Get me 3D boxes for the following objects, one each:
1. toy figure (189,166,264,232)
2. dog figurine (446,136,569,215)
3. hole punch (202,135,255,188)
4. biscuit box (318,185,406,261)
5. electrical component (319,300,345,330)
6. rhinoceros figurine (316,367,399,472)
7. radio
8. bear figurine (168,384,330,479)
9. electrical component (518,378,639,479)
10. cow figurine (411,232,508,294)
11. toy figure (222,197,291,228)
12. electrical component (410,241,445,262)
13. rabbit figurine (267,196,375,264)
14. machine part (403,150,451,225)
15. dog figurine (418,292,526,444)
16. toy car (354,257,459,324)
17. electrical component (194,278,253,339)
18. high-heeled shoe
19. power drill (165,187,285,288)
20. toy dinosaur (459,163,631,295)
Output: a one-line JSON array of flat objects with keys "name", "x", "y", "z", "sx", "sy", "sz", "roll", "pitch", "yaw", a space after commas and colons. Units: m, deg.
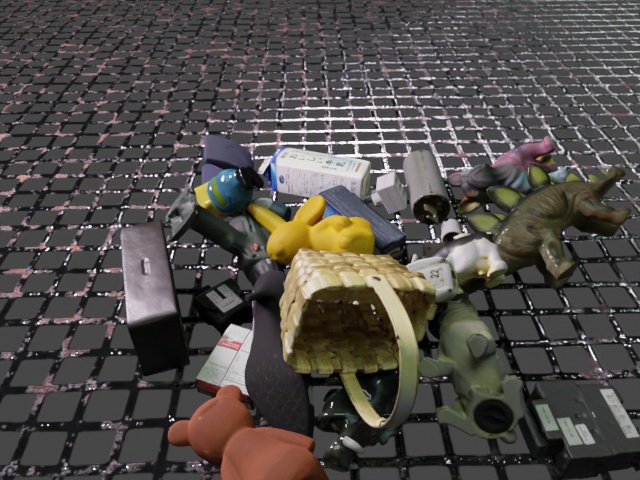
[{"name": "toy figure", "x": -0.190, "y": -0.081, "z": 1.015, "sx": 0.082, "sy": 0.180, "sz": 0.089, "roll": 20, "pitch": 45, "yaw": -46}, {"name": "dog figurine", "x": 0.376, "y": -0.119, "z": 1.094, "sx": 0.219, "sy": 0.191, "sz": 0.108, "roll": -18, "pitch": 76, "yaw": 16}, {"name": "hole punch", "x": -0.202, "y": -0.169, "z": 1.171, "sx": 0.116, "sy": 0.092, "sz": 0.142, "roll": -4, "pitch": 36, "yaw": -10}, {"name": "biscuit box", "x": 0.074, "y": -0.030, "z": 1.021, "sx": 0.063, "sy": 0.059, "sz": 0.203, "roll": -24, "pitch": 46, "yaw": -24}, {"name": "electrical component", "x": -0.010, "y": 0.135, "z": 0.840, "sx": 0.102, "sy": 0.045, "sz": 0.078, "roll": -19, "pitch": 28, "yaw": -23}, {"name": "rhinoceros figurine", "x": 0.059, "y": 0.221, "z": 0.721, "sx": 0.112, "sy": 0.073, "sz": 0.190, "roll": 32, "pitch": 47, "yaw": 18}, {"name": "radio", "x": -0.257, "y": 0.086, "z": 0.830, "sx": 0.073, "sy": 0.131, "sz": 0.230, "roll": -11, "pitch": 41, "yaw": -13}, {"name": "bear figurine", "x": -0.084, "y": 0.271, "z": 0.644, "sx": 0.196, "sy": 0.131, "sz": 0.120, "roll": 13, "pitch": 37, "yaw": 43}, {"name": "electrical component", "x": 0.333, "y": 0.242, "z": 0.698, "sx": 0.134, "sy": 0.058, "sz": 0.115, "roll": -2, "pitch": 38, "yaw": -2}, {"name": "cow figurine", "x": 0.204, "y": 0.041, "z": 0.859, "sx": 0.167, "sy": 0.068, "sz": 0.098, "roll": -16, "pitch": 60, "yaw": 10}, {"name": "toy figure", "x": -0.133, "y": -0.061, "z": 1.063, "sx": 0.155, "sy": 0.057, "sz": 0.064, "roll": 12, "pitch": 26, "yaw": 17}, {"name": "electrical component", "x": 0.211, "y": 0.027, "z": 0.982, "sx": 0.094, "sy": 0.021, "sz": 0.063, "roll": 1, "pitch": 40, "yaw": 2}, {"name": "rabbit figurine", "x": -0.002, "y": -0.003, "z": 0.901, "sx": 0.173, "sy": 0.121, "sz": 0.162, "roll": -1, "pitch": 44, "yaw": -4}, {"name": "machine part", "x": 0.218, "y": -0.112, "z": 1.106, "sx": 0.079, "sy": 0.079, "sz": 0.243, "roll": -1, "pitch": 40, "yaw": 0}, {"name": "dog figurine", "x": 0.223, "y": 0.175, "z": 0.766, "sx": 0.121, "sy": 0.172, "sz": 0.190, "roll": -20, "pitch": 5, "yaw": 20}, {"name": "toy car", "x": 0.115, "y": 0.086, "z": 0.815, "sx": 0.202, "sy": 0.056, "sz": 0.073, "roll": -25, "pitch": 54, "yaw": 34}, {"name": "electrical component", "x": -0.163, "y": 0.100, "z": 0.879, "sx": 0.075, "sy": 0.047, "sz": 0.119, "roll": -27, "pitch": 48, "yaw": -29}, {"name": "high-heeled shoe", "x": -0.045, "y": 0.163, "z": 0.769, "sx": 0.086, "sy": 0.248, "sz": 0.145, "roll": -21, "pitch": -8, "yaw": 18}, {"name": "power drill", "x": -0.148, "y": 0.007, "z": 0.894, "sx": 0.207, "sy": 0.086, "sz": 0.232, "roll": 27, "pitch": 20, "yaw": -32}, {"name": "toy dinosaur", "x": 0.360, "y": -0.007, "z": 0.932, "sx": 0.471, "sy": 0.105, "sz": 0.199, "roll": -36, "pitch": 62, "yaw": -15}]
